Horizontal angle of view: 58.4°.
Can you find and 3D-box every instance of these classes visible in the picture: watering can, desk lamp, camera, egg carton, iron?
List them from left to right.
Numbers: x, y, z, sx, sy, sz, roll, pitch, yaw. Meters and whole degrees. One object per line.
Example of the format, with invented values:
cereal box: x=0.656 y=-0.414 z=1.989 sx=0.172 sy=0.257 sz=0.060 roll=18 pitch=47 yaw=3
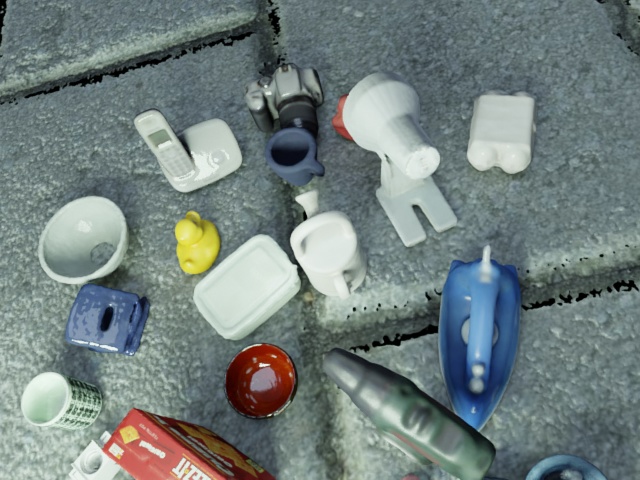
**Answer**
camera: x=-0.062 y=-0.243 z=1.051 sx=0.143 sy=0.101 sz=0.136 roll=-14 pitch=64 yaw=6
watering can: x=0.006 y=0.004 z=0.876 sx=0.101 sy=0.194 sz=0.172 roll=-41 pitch=65 yaw=-7
desk lamp: x=0.131 y=-0.129 z=0.898 sx=0.118 sy=0.214 sz=0.203 roll=-27 pitch=64 yaw=-1
iron: x=0.223 y=0.138 z=0.801 sx=0.118 sy=0.142 sz=0.258 roll=4 pitch=67 yaw=14
egg carton: x=0.307 y=-0.183 z=0.965 sx=0.107 sy=0.069 sz=0.150 roll=6 pitch=68 yaw=15

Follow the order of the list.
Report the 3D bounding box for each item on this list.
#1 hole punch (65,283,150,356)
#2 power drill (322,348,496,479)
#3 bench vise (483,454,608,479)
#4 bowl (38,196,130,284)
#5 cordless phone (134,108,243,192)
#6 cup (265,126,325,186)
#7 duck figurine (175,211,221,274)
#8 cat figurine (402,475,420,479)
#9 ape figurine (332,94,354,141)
hole punch: x=-0.350 y=0.131 z=0.952 sx=0.101 sy=0.091 sz=0.109 roll=4 pitch=67 yaw=14
power drill: x=0.112 y=0.231 z=0.746 sx=0.229 sy=0.209 sz=0.076 roll=29 pitch=75 yaw=22
bench vise: x=0.260 y=0.323 z=0.668 sx=0.207 sy=0.220 sz=0.121 roll=-16 pitch=64 yaw=5
bowl: x=-0.408 y=0.009 z=1.027 sx=0.167 sy=0.075 sz=0.167 roll=-4 pitch=66 yaw=10
cordless phone: x=-0.230 y=-0.177 z=1.010 sx=0.147 sy=0.185 sz=0.094 roll=-27 pitch=64 yaw=0
cup: x=-0.031 y=-0.130 z=0.998 sx=0.117 sy=0.095 sz=0.092 roll=34 pitch=77 yaw=23
duck figurine: x=-0.220 y=0.000 z=0.985 sx=0.077 sy=0.086 sz=0.104 roll=1 pitch=67 yaw=13
cat figurine: x=0.090 y=0.365 z=0.742 sx=0.128 sy=0.118 sz=0.067 roll=-39 pitch=65 yaw=-7
ape figurine: x=0.056 y=-0.226 z=1.024 sx=0.077 sy=0.092 sz=0.076 roll=-16 pitch=64 yaw=5
